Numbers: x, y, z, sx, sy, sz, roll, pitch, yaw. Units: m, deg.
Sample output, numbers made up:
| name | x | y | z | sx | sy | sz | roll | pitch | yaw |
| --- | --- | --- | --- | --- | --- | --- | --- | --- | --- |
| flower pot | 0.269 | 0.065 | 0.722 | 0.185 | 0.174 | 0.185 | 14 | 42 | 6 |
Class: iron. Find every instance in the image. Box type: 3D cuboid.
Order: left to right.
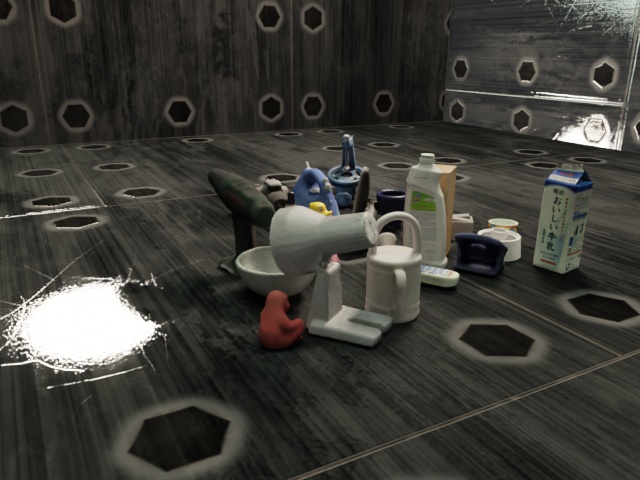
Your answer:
| name | x | y | z | sx | sy | sz | roll | pitch | yaw |
| --- | --- | --- | --- | --- | --- | --- | --- | --- | --- |
| iron | -0.002 | -0.136 | 1.650 | 0.119 | 0.141 | 0.257 | -7 | 20 | -20 |

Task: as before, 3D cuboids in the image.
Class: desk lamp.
| name | x | y | z | sx | sy | sz | roll | pitch | yaw |
| --- | --- | --- | --- | --- | --- | --- | --- | --- | --- |
| desk lamp | 0.020 | 0.050 | 0.976 | 0.202 | 0.214 | 0.118 | 9 | 20 | 23 |

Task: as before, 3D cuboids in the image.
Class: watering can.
| name | x | y | z | sx | sy | sz | roll | pitch | yaw |
| --- | --- | --- | --- | --- | --- | --- | --- | --- | --- |
| watering can | 0.130 | 0.040 | 1.038 | 0.101 | 0.194 | 0.172 | -8 | 20 | -24 |

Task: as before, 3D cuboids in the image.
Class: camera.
| name | x | y | z | sx | sy | sz | roll | pitch | yaw |
| --- | --- | --- | --- | --- | --- | --- | --- | --- | --- |
| camera | -0.146 | -0.117 | 1.652 | 0.143 | 0.101 | 0.136 | -6 | 20 | -19 |

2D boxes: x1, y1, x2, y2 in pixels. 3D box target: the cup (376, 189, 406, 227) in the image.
| name | x | y | z | sx | sy | sz | roll | pitch | yaw |
| --- | --- | --- | --- | --- | --- | --- | --- | --- | --- |
| cup | 0.198 | -0.089 | 1.587 | 0.091 | 0.095 | 0.117 | -1 | 18 | -5 |

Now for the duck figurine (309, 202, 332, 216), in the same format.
| name | x | y | z | sx | sy | sz | roll | pitch | yaw |
| --- | --- | --- | --- | --- | --- | --- | --- | --- | --- |
| duck figurine | -0.012 | -0.058 | 1.502 | 0.104 | 0.086 | 0.078 | 7 | 20 | 20 |

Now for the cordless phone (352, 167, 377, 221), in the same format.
| name | x | y | z | sx | sy | sz | roll | pitch | yaw |
| --- | --- | --- | --- | --- | --- | --- | --- | --- | --- |
| cordless phone | 0.098 | -0.082 | 1.421 | 0.094 | 0.185 | 0.147 | 1 | 18 | 3 |

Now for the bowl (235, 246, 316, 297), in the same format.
| name | x | y | z | sx | sy | sz | roll | pitch | yaw |
| --- | --- | --- | --- | --- | --- | --- | --- | --- | --- |
| bowl | -0.082 | 0.070 | 1.132 | 0.167 | 0.075 | 0.167 | 1 | 18 | 0 |

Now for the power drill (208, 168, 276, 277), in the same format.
| name | x | y | z | sx | sy | sz | roll | pitch | yaw |
| --- | --- | --- | --- | --- | --- | --- | --- | --- | --- |
| power drill | -0.176 | -0.037 | 1.239 | 0.076 | 0.208 | 0.228 | -14 | 23 | -37 |

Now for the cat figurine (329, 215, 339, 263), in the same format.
| name | x | y | z | sx | sy | sz | roll | pitch | yaw |
| --- | --- | --- | --- | --- | --- | --- | --- | --- | --- |
| cat figurine | 0.012 | 0.005 | 1.264 | 0.067 | 0.118 | 0.127 | 0 | 18 | -2 |

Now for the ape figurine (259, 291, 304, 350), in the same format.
| name | x | y | z | sx | sy | sz | roll | pitch | yaw |
| --- | --- | --- | --- | --- | --- | --- | --- | --- | --- |
| ape figurine | -0.068 | 0.126 | 0.936 | 0.076 | 0.092 | 0.077 | -17 | 25 | -42 |

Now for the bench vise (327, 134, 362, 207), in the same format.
| name | x | y | z | sx | sy | sz | roll | pitch | yaw |
| --- | --- | --- | --- | --- | --- | --- | --- | --- | --- |
| bench vise | 0.078 | -0.232 | 1.816 | 0.121 | 0.220 | 0.207 | -2 | 19 | -7 |

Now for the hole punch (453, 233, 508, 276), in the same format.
| name | x | y | z | sx | sy | sz | roll | pitch | yaw |
| --- | --- | --- | --- | --- | --- | --- | --- | --- | --- |
| hole punch | 0.354 | 0.020 | 1.269 | 0.108 | 0.091 | 0.101 | 11 | 21 | 29 |

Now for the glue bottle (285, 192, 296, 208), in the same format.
| name | x | y | z | sx | sy | sz | roll | pitch | yaw |
| --- | --- | --- | --- | --- | --- | --- | --- | --- | --- |
| glue bottle | -0.064 | -0.021 | 1.252 | 0.078 | 0.173 | 0.037 | 5 | 19 | 15 |
